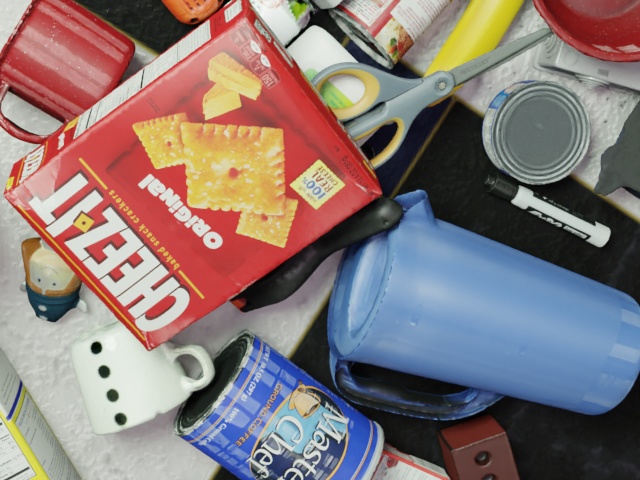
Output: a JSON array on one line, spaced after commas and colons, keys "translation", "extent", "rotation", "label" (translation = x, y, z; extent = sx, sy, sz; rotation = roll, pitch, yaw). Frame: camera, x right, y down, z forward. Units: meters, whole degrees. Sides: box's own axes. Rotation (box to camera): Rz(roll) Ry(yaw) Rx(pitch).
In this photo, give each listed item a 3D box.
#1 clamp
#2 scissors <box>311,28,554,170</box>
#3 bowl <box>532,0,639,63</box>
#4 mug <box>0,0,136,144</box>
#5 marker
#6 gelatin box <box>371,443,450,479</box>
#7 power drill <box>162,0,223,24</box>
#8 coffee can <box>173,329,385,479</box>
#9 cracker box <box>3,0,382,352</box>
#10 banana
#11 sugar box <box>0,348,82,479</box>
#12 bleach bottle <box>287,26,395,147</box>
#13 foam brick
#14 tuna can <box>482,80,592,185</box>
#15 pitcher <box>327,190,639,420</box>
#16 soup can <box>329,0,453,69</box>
[{"translation": [-0.006, 0.001, 0.840], "extent": [0.039, 0.120, 0.171], "rotation": [42, 96, -21], "label": "clamp"}, {"translation": [0.074, -0.127, 0.803], "extent": [0.202, 0.016, 0.096], "rotation": [-40, 114, 4], "label": "scissors"}, {"translation": [0.224, -0.216, 0.813], "extent": [0.162, 0.055, 0.162], "rotation": [-1, 97, -7], "label": "bowl"}, {"translation": [-0.196, -0.124, 0.793], "extent": [0.081, 0.093, 0.117], "rotation": [31, 68, -18], "label": "mug"}, {"translation": [0.193, -0.027, 0.912], "extent": [0.121, 0.020, 0.020], "rotation": [25, 96, -13], "label": "marker"}, {"translation": [0.057, 0.219, 0.931], "extent": [0.089, 0.030, 0.073], "rotation": [25, 96, -9], "label": "gelatin box"}, {"translation": [-0.084, -0.279, 0.781], "extent": [0.187, 0.057, 0.184], "rotation": [-37, 123, 3], "label": "power drill"}, {"translation": [-0.033, 0.154, 0.868], "extent": [0.140, 0.103, 0.103], "rotation": [38, 93, -13], "label": "coffee can"}, {"translation": [-0.089, -0.043, 0.764], "extent": [0.214, 0.072, 0.164], "rotation": [-35, 113, 10], "label": "cracker box"}, {"translation": [0.135, -0.194, 0.851], "extent": [0.069, 0.037, 0.198], "rotation": [6, 113, -54], "label": "banana"}, {"translation": [-0.245, 0.155, 0.840], "extent": [0.048, 0.093, 0.176], "rotation": [-30, 103, -3], "label": "sugar box"}, {"translation": [-0.058, -0.048, 0.848], "extent": [0.102, 0.068, 0.251], "rotation": [43, 94, -17], "label": "bleach bottle"}, {"translation": [0.141, 0.201, 0.930], "extent": [0.053, 0.051, 0.078], "rotation": [-19, 103, -5], "label": "foam brick"}, {"translation": [0.179, -0.091, 0.890], "extent": [0.086, 0.034, 0.086], "rotation": [-2, 101, -8], "label": "tuna can"}, {"translation": [0.132, 0.072, 0.872], "extent": [0.242, 0.149, 0.145], "rotation": [18, 65, -15], "label": "pitcher"}, {"translation": [0.065, -0.194, 0.836], "extent": [0.068, 0.068, 0.102], "rotation": [42, 91, -14], "label": "soup can"}]
